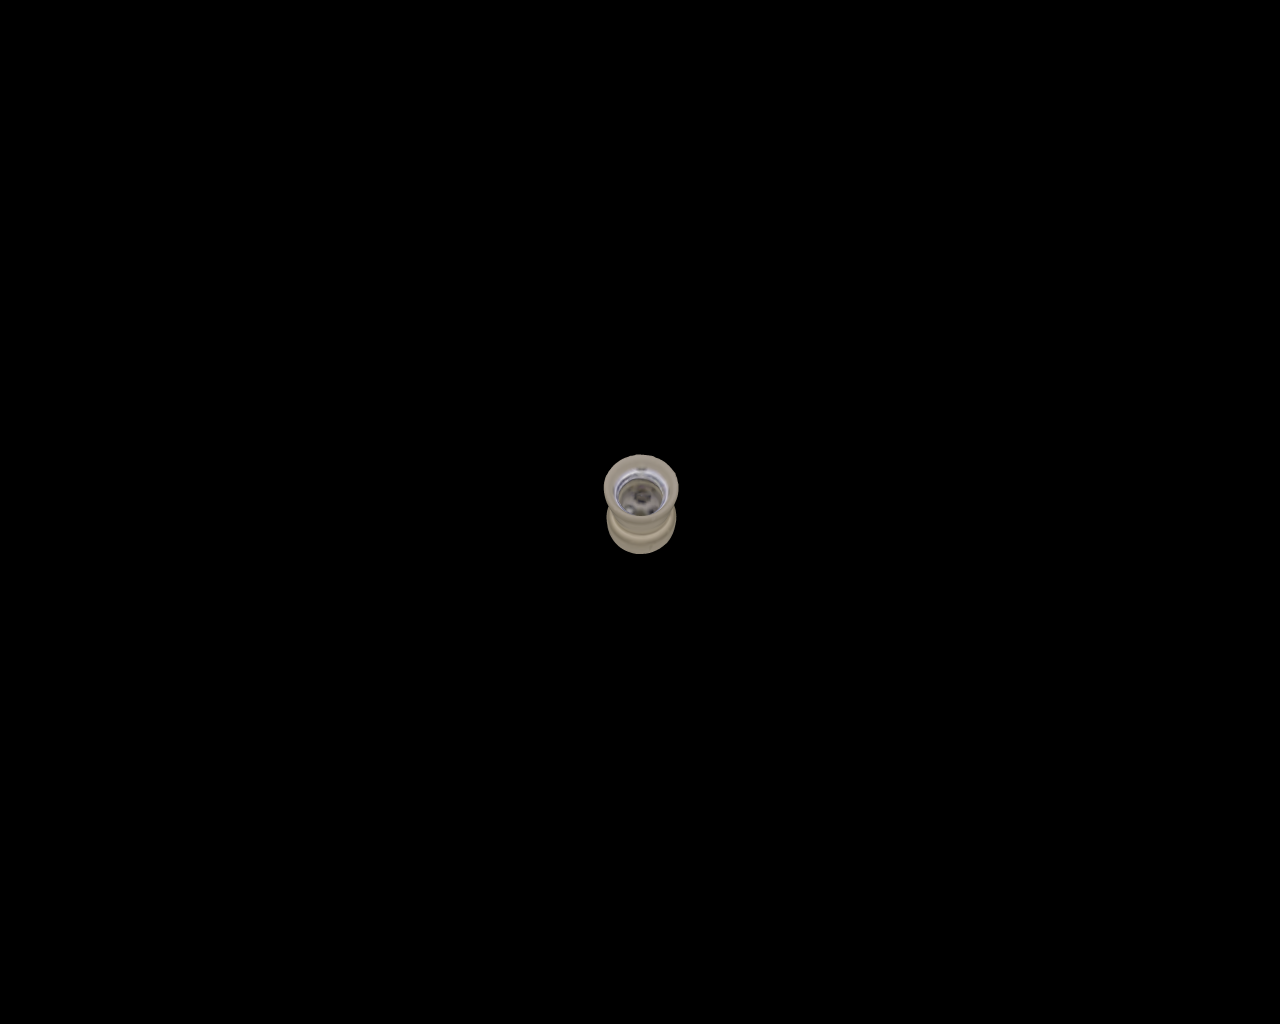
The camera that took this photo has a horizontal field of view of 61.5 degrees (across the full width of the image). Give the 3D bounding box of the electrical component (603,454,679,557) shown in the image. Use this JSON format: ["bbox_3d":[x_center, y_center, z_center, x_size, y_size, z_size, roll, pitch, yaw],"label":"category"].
[{"bbox_3d":[0.001,-0.003,0.650,0.045,0.045,0.055,0,-28,0],"label":"electrical component"}]
